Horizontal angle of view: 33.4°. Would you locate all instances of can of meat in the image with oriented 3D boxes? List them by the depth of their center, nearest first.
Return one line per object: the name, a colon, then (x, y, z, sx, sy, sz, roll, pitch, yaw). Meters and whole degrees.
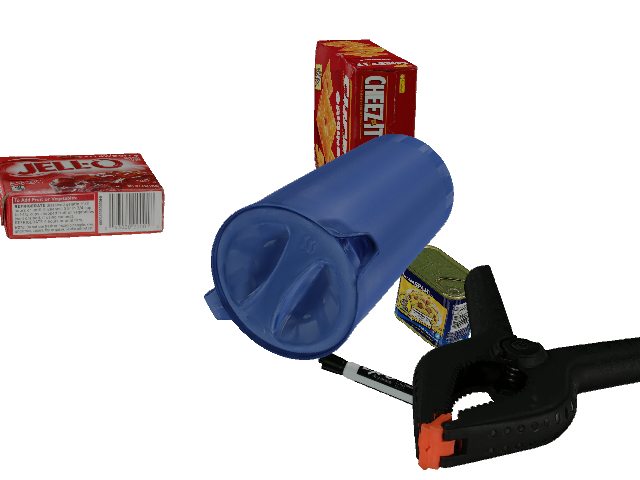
can of meat: (0.135, 0.068, 1.245, 0.057, 0.084, 0.102, -19, 41, -33)

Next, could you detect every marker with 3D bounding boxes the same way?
marker: (0.055, 0.140, 1.071, 0.121, 0.020, 0.020, 21, 5, 12)

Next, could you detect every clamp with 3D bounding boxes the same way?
clamp: (0.112, 0.073, 0.642, 0.165, 0.036, 0.209, 22, 32, 39)

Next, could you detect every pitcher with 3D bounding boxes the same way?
pitcher: (0.015, -0.005, 0.926, 0.149, 0.145, 0.242, 24, 31, 20)

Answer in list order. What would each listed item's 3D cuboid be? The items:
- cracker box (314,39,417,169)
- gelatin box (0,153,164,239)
cracker box: (0.042, -0.118, 1.127, 0.072, 0.164, 0.214, -3, 18, -9)
gelatin box: (-0.141, -0.028, 0.617, 0.089, 0.030, 0.073, -3, 21, -19)
